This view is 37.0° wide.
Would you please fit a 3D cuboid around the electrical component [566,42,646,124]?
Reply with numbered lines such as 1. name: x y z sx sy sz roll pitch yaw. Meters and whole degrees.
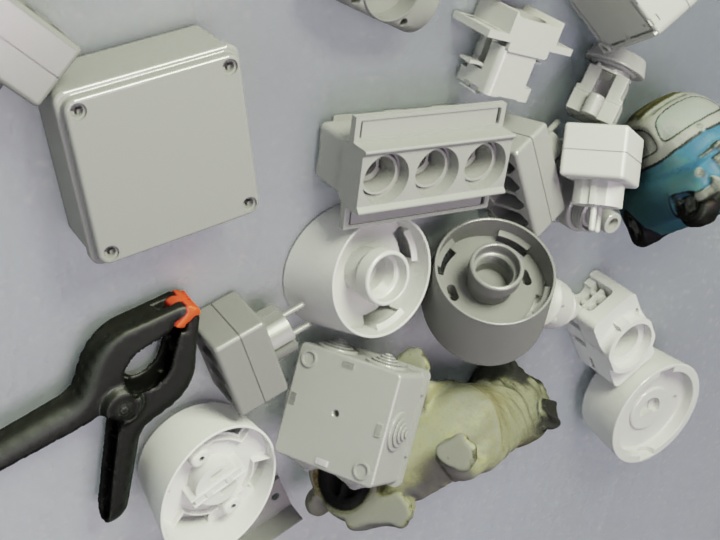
1. electrical component: 0.185 -0.138 0.810 0.055 0.048 0.066 -65 167 4

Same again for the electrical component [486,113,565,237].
1. electrical component: 0.129 -0.083 0.809 0.076 0.047 0.083 -44 135 -24

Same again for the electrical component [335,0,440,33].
1. electrical component: 0.017 -0.195 0.659 0.077 0.044 0.079 14 108 -40

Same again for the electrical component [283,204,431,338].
1. electrical component: 0.000 0.000 0.771 0.099 0.064 0.099 -13 111 -36

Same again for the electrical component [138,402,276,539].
1. electrical component: -0.107 0.147 0.767 0.099 0.064 0.099 -18 126 -26

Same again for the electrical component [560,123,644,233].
1. electrical component: 0.179 -0.066 0.803 0.066 0.047 0.076 6 91 -66

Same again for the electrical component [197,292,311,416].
1. electrical component: -0.069 0.049 0.746 0.077 0.047 0.065 -30 130 -18

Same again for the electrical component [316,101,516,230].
1. electrical component: 0.036 -0.077 0.733 0.121 0.063 0.078 -10 122 -31

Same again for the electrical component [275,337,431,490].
1. electrical component: -0.007 0.103 0.776 0.048 0.100 0.099 10 95 -63

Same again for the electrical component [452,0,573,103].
1. electrical component: 0.102 -0.153 0.750 0.081 0.042 0.063 3 118 -36

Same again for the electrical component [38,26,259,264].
1. electrical component: -0.122 -0.074 0.626 0.109 0.056 0.108 -22 127 -24

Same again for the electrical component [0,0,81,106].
1. electrical component: -0.199 -0.109 0.556 0.076 0.047 0.066 -52 133 2

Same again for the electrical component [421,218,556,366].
1. electrical component: 0.096 0.013 0.801 0.099 0.099 0.064 -28 157 -20

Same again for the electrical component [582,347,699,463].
1. electrical component: 0.259 0.120 1.016 0.108 0.060 0.108 -18 126 -26

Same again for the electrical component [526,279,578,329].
1. electrical component: 0.160 0.029 0.902 0.062 0.048 0.048 19 105 -48

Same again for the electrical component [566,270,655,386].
1. electrical component: 0.222 0.054 0.952 0.050 0.056 0.089 -39 133 -10

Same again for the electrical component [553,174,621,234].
1. electrical component: 0.180 -0.050 0.854 0.048 0.062 0.048 -18 126 -26

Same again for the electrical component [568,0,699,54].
1. electrical component: 0.190 -0.198 0.754 0.061 0.096 0.061 -41 100 -8
